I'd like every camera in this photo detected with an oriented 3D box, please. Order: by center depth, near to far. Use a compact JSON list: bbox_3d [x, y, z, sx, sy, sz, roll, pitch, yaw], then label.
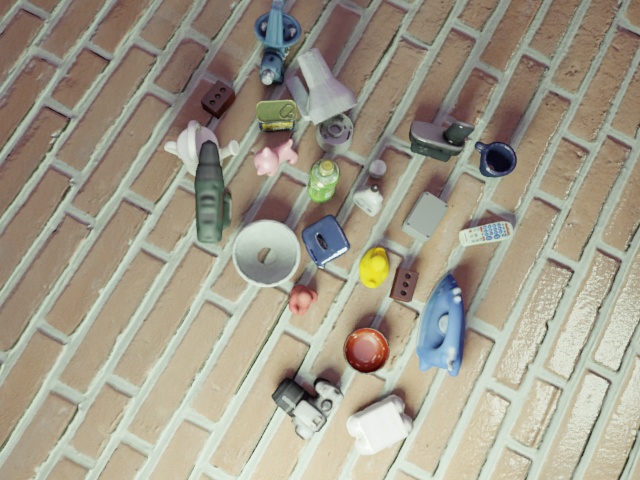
[{"bbox_3d":[-0.035,0.378,1.349,0.137,0.100,0.143,40,80,3],"label":"camera"}]

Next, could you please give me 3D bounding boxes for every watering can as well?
[{"bbox_3d":[-0.287,-0.227,1.387,0.173,0.194,0.101,-19,82,-7],"label":"watering can"}]

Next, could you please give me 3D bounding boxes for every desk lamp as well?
[{"bbox_3d":[-0.004,-0.369,1.423,0.118,0.213,0.203,-28,83,-8],"label":"desk lamp"}]

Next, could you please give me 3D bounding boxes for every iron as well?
[{"bbox_3d":[0.312,0.198,1.386,0.118,0.141,0.258,10,80,-2],"label":"iron"}]

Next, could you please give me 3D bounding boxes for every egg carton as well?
[{"bbox_3d":[0.144,0.444,1.367,0.150,0.069,0.107,-26,83,-8],"label":"egg carton"}]

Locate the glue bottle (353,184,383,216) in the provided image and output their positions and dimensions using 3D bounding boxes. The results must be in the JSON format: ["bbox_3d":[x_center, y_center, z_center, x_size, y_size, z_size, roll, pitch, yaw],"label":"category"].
[{"bbox_3d":[0.125,-0.108,1.408,0.078,0.173,0.037,43,80,4],"label":"glue bottle"}]

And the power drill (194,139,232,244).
[{"bbox_3d":[-0.256,-0.098,1.360,0.075,0.208,0.230,-1,80,-4],"label":"power drill"}]

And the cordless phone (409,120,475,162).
[{"bbox_3d":[0.307,-0.276,1.445,0.147,0.185,0.094,12,79,-2],"label":"cordless phone"}]

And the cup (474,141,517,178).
[{"bbox_3d":[0.440,-0.206,1.489,0.117,0.095,0.092,36,80,3],"label":"cup"}]

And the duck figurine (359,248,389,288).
[{"bbox_3d":[0.139,0.066,1.424,0.077,0.086,0.104,15,79,-1],"label":"duck figurine"}]

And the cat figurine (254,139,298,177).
[{"bbox_3d":[-0.116,-0.210,1.436,0.128,0.117,0.067,-37,84,-9],"label":"cat figurine"}]

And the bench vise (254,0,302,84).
[{"bbox_3d":[-0.101,-0.504,1.436,0.121,0.219,0.207,-7,81,-5],"label":"bench vise"}]

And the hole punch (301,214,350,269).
[{"bbox_3d":[0.013,0.005,1.422,0.101,0.091,0.108,-28,83,-8],"label":"hole punch"}]

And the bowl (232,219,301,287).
[{"bbox_3d":[-0.131,0.037,1.414,0.167,0.074,0.167,1,80,-4],"label":"bowl"}]

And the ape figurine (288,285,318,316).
[{"bbox_3d":[-0.041,0.143,1.394,0.078,0.092,0.076,-14,81,-6],"label":"ape figurine"}]
